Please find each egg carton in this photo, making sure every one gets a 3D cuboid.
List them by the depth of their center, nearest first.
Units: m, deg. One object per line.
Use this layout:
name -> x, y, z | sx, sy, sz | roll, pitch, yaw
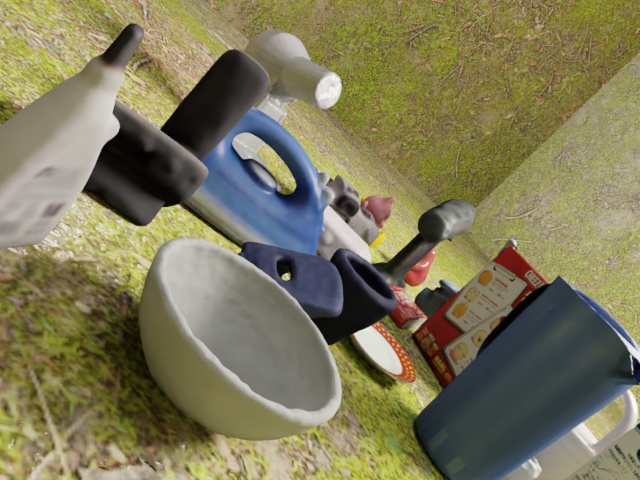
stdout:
egg carton -> 0.008, 0.003, 0.832 | 0.150, 0.069, 0.107 | 46, 15, 5

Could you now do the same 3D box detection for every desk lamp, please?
desk lamp -> -0.072, -0.219, 0.940 | 0.118, 0.213, 0.202 | 26, 23, -51

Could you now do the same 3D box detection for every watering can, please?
watering can -> 0.311, 0.248, 0.730 | 0.174, 0.194, 0.100 | 28, 21, -46

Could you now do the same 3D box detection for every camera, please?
camera -> 0.027, -0.059, 0.991 | 0.144, 0.100, 0.136 | 36, 17, -30

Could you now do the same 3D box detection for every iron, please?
iron -> -0.068, -0.074, 0.700 | 0.259, 0.141, 0.118 | 39, 16, -21

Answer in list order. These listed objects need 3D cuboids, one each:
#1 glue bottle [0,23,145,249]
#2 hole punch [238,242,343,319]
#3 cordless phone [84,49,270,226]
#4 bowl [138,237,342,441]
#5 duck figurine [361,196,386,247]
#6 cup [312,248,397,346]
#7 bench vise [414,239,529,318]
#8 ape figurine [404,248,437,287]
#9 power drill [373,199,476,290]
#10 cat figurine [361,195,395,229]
glue bottle -> -0.163, -0.065, 0.358 | 0.037, 0.173, 0.078 | 47, 15, 10
hole punch -> -0.040, 0.046, 0.545 | 0.101, 0.091, 0.108 | 38, 16, -22
cordless phone -> -0.148, -0.121, 0.526 | 0.148, 0.185, 0.094 | 35, 17, -31
bowl -> -0.067, 0.081, 0.410 | 0.168, 0.074, 0.167 | 41, 15, -13
duck figurine -> 0.107, -0.045, 1.195 | 0.104, 0.086, 0.078 | 49, 15, 18
cup -> 0.029, 0.071, 0.654 | 0.091, 0.095, 0.118 | 48, 15, 13
bench vise -> 0.301, 0.118, 1.006 | 0.207, 0.219, 0.122 | 46, 15, 7
ape figurine -> 0.204, 0.046, 1.195 | 0.076, 0.092, 0.078 | 48, 15, 15
power drill -> 0.195, 0.004, 1.058 | 0.075, 0.208, 0.230 | 47, 15, 12
cat figurine -> 0.091, -0.050, 1.104 | 0.067, 0.117, 0.128 | 50, 16, 20
